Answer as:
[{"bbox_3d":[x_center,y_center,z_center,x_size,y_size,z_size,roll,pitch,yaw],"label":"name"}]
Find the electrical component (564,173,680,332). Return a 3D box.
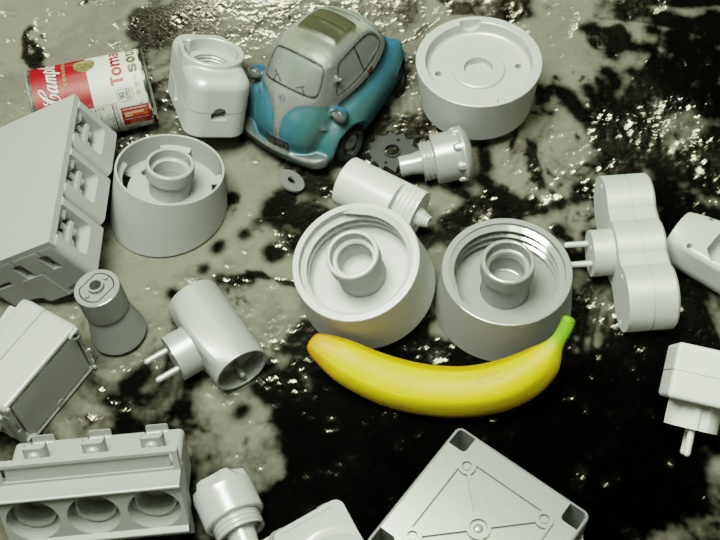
[{"bbox_3d":[0.198,-0.014,0.843,0.074,0.052,0.138,-4,56,0],"label":"electrical component"}]

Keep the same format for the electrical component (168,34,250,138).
[{"bbox_3d":[-0.132,-0.165,0.939,0.054,0.059,0.095,-3,39,-22],"label":"electrical component"}]

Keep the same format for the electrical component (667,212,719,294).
[{"bbox_3d":[0.291,-0.019,0.848,0.077,0.043,0.079,35,64,23],"label":"electrical component"}]

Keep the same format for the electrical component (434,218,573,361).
[{"bbox_3d":[0.112,0.010,0.826,0.108,0.060,0.108,-1,56,2],"label":"electrical component"}]

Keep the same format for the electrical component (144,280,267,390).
[{"bbox_3d":[-0.124,0.058,0.814,0.079,0.044,0.077,-30,60,-17],"label":"electrical component"}]

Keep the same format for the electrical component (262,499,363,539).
[{"bbox_3d":[-0.059,0.219,0.674,0.150,0.061,0.089,-27,81,-15],"label":"electrical component"}]

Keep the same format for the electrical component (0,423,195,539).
[{"bbox_3d":[-0.180,0.148,0.743,0.121,0.078,0.063,-5,34,-1],"label":"electrical component"}]

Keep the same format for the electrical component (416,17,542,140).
[{"bbox_3d":[0.103,-0.162,0.943,0.108,0.060,0.108,-1,56,2],"label":"electrical component"}]

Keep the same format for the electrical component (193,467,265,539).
[{"bbox_3d":[-0.086,0.170,0.737,0.043,0.043,0.062,-23,59,-13],"label":"electrical component"}]

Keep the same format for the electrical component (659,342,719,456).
[{"bbox_3d":[0.239,0.094,0.766,0.047,0.066,0.076,13,87,11],"label":"electrical component"}]

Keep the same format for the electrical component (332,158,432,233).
[{"bbox_3d":[0.023,-0.056,0.885,0.081,0.043,0.043,28,61,19],"label":"electrical component"}]

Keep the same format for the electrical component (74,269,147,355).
[{"bbox_3d":[-0.193,0.030,0.822,0.044,0.065,0.044,-3,54,5],"label":"electrical component"}]

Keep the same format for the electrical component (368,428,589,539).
[{"bbox_3d":[0.077,0.181,0.714,0.109,0.056,0.108,32,63,22],"label":"electrical component"}]

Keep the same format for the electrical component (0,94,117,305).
[{"bbox_3d":[-0.255,-0.055,0.875,0.089,0.061,0.150,-18,52,23],"label":"electrical component"}]

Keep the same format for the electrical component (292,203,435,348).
[{"bbox_3d":[0.000,0.000,0.824,0.108,0.060,0.108,-5,65,11],"label":"electrical component"}]

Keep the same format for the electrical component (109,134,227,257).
[{"bbox_3d":[-0.161,-0.065,0.902,0.099,0.064,0.099,5,45,-5],"label":"electrical component"}]

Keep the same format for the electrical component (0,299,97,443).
[{"bbox_3d":[-0.253,0.079,0.795,0.061,0.061,0.096,26,61,18],"label":"electrical component"}]

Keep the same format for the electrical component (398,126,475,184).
[{"bbox_3d":[0.064,-0.094,0.909,0.062,0.048,0.048,-12,56,2],"label":"electrical component"}]
